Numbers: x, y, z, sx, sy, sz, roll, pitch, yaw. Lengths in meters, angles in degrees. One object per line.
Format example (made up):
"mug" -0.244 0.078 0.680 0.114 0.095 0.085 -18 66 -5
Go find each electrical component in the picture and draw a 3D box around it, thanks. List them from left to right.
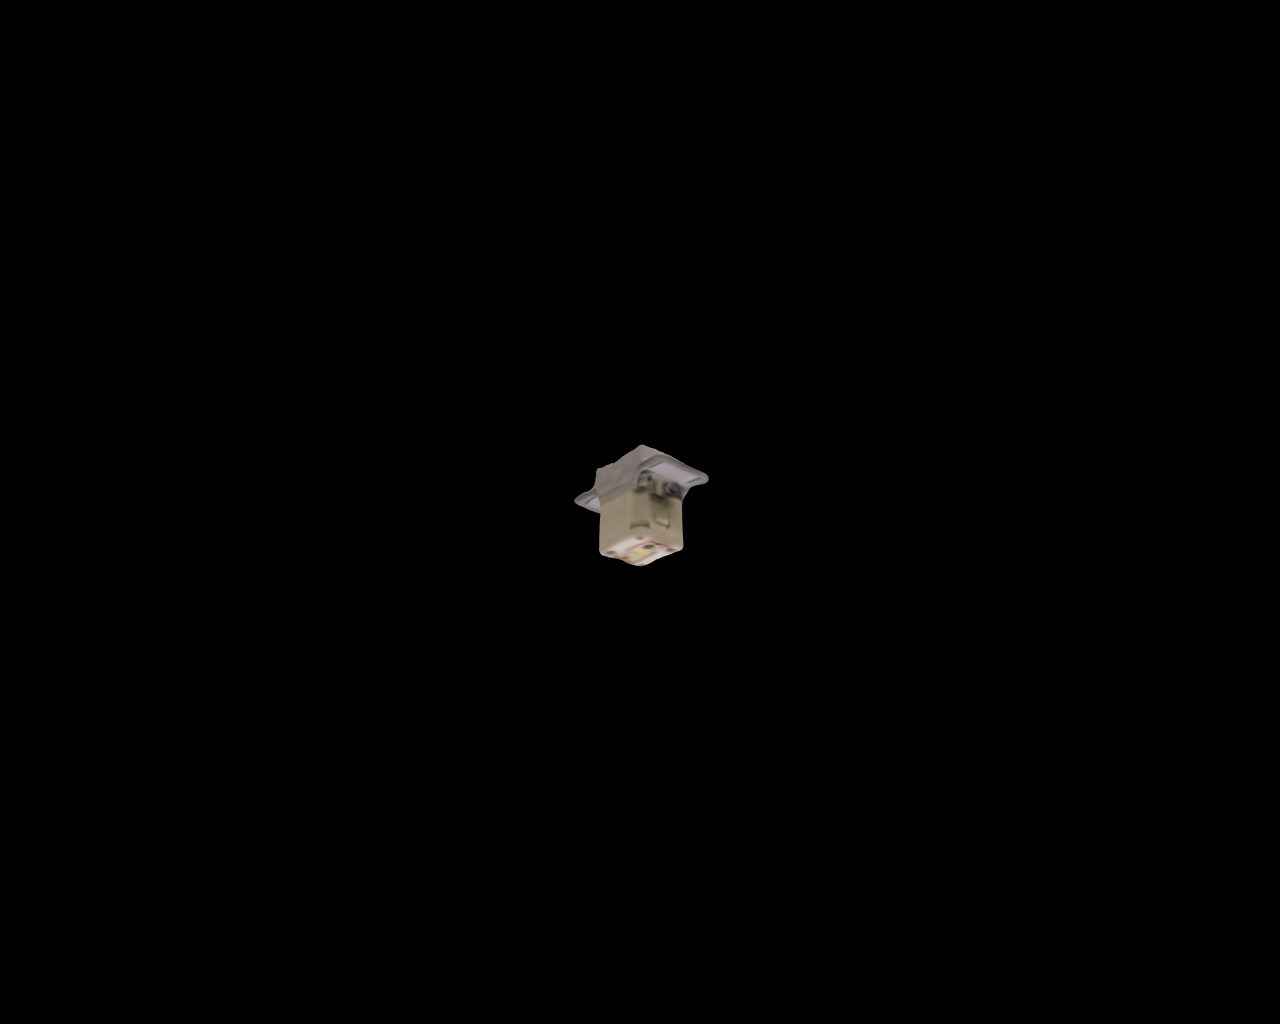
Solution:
"electrical component" 0.001 -0.003 0.650 0.042 0.064 0.081 21 -33 -36
